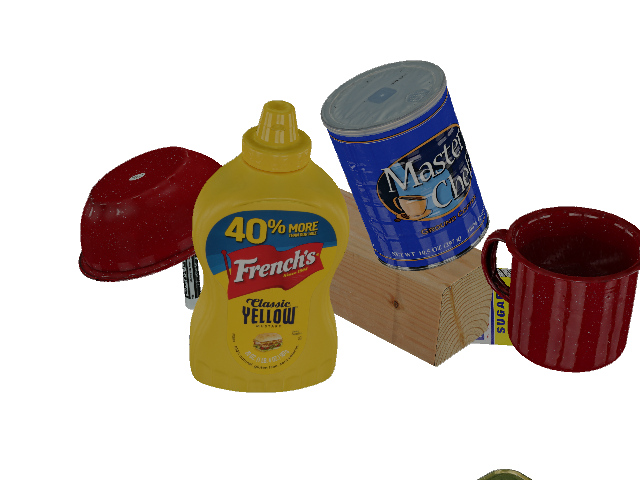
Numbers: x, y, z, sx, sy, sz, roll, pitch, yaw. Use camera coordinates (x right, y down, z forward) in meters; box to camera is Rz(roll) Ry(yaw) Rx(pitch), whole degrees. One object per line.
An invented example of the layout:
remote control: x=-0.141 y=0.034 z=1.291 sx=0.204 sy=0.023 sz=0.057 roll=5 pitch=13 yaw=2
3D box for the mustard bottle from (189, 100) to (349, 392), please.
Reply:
mustard bottle: x=-0.031 y=0.004 z=0.661 sx=0.096 sy=0.192 sz=0.058 roll=1 pitch=31 yaw=-7

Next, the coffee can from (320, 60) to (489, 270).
coffee can: x=0.071 y=-0.061 z=0.873 sx=0.103 sy=0.140 sz=0.103 roll=-17 pitch=32 yaw=11

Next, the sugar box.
sugar box: x=0.242 y=0.084 z=1.336 sx=0.176 sy=0.093 sz=0.048 roll=3 pitch=19 yaw=-15

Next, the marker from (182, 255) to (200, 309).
marker: x=-0.146 y=0.023 z=1.197 sx=0.020 sy=0.121 sz=0.020 roll=-1 pitch=32 yaw=0

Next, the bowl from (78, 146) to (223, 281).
bowl: x=-0.143 y=-0.033 z=0.905 sx=0.162 sy=0.055 sz=0.162 roll=-19 pitch=27 yaw=10

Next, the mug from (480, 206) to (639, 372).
mug: x=0.160 y=0.031 z=0.727 sx=0.117 sy=0.081 sz=0.093 roll=22 pitch=39 yaw=33

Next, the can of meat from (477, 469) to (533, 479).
can of meat: x=0.139 y=0.252 z=0.884 sx=0.101 sy=0.084 sz=0.058 roll=-19 pitch=28 yaw=-33

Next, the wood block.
wood block: x=0.062 y=0.032 z=1.072 sx=0.206 sy=0.091 sz=0.090 roll=26 pitch=38 yaw=35
